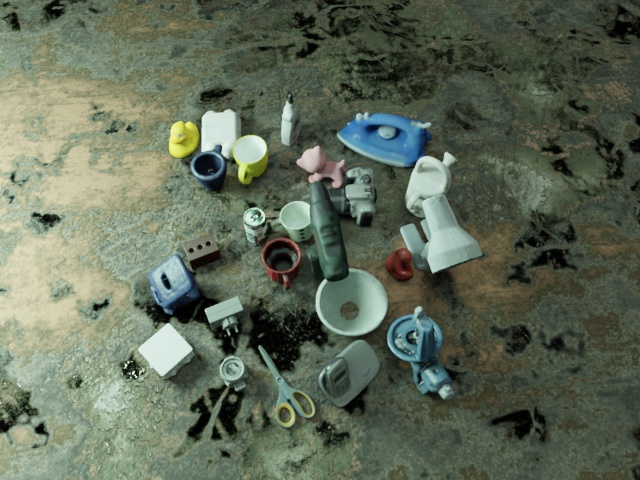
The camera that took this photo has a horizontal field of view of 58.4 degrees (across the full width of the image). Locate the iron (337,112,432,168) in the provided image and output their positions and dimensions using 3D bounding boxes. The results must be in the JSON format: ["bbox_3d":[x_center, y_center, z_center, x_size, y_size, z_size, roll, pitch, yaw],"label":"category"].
[{"bbox_3d":[0.173,-0.291,1.532,0.258,0.141,0.119,13,64,5],"label":"iron"}]

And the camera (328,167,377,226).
[{"bbox_3d":[0.073,-0.117,1.465,0.137,0.101,0.143,-1,64,-2],"label":"camera"}]

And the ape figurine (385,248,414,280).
[{"bbox_3d":[0.199,0.050,1.390,0.076,0.092,0.078,15,64,6],"label":"ape figurine"}]

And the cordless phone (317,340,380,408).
[{"bbox_3d":[0.063,0.272,1.224,0.094,0.185,0.148,41,69,17],"label":"cordless phone"}]

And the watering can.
[{"bbox_3d":[0.277,-0.150,1.435,0.101,0.194,0.173,17,64,7],"label":"watering can"}]

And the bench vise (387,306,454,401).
[{"bbox_3d":[0.235,0.230,1.230,0.207,0.220,0.122,42,70,18],"label":"bench vise"}]

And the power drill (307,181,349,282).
[{"bbox_3d":[0.012,0.005,1.343,0.075,0.208,0.229,-12,64,-7],"label":"power drill"}]

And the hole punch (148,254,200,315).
[{"bbox_3d":[-0.348,0.105,1.349,0.101,0.091,0.108,-27,67,-14],"label":"hole punch"}]

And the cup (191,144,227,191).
[{"bbox_3d":[-0.278,-0.183,1.491,0.091,0.095,0.118,16,64,7],"label":"cup"}]

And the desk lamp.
[{"bbox_3d":[0.279,0.000,1.350,0.118,0.213,0.203,-17,65,-10],"label":"desk lamp"}]

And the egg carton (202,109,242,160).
[{"bbox_3d":[-0.267,-0.286,1.558,0.107,0.069,0.150,-5,64,-4],"label":"egg carton"}]

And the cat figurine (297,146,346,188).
[{"bbox_3d":[0.006,-0.198,1.494,0.127,0.118,0.067,7,63,2],"label":"cat figurine"}]

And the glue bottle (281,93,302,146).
[{"bbox_3d":[-0.078,-0.330,1.527,0.037,0.173,0.078,19,65,8],"label":"glue bottle"}]

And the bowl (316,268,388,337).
[{"bbox_3d":[0.073,0.155,1.344,0.167,0.075,0.167,1,63,-1],"label":"bowl"}]

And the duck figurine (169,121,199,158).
[{"bbox_3d":[-0.372,-0.285,1.545,0.077,0.086,0.105,22,65,9],"label":"duck figurine"}]
